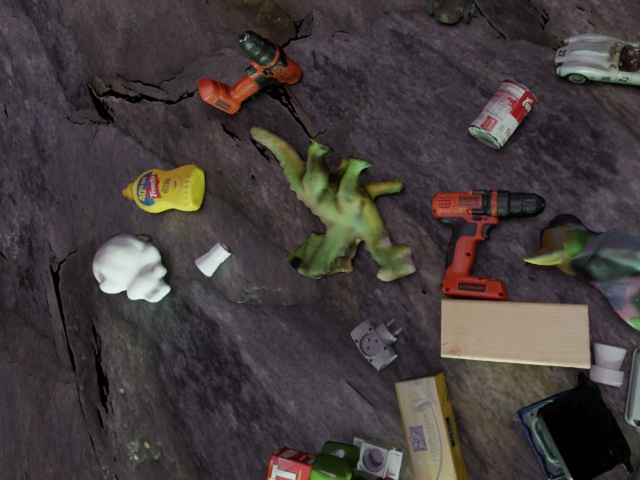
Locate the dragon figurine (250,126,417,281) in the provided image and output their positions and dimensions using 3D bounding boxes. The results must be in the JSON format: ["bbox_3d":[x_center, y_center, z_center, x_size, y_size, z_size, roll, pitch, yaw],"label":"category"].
[{"bbox_3d":[0.003,-0.048,0.956,0.413,0.122,0.242,23,94,25],"label":"dragon figurine"}]

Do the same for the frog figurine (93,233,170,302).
[{"bbox_3d":[-0.389,0.066,1.061,0.138,0.120,0.162,-32,56,-9],"label":"frog figurine"}]
